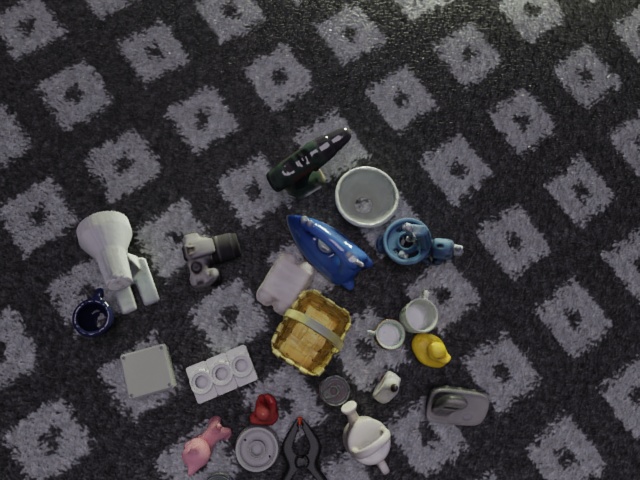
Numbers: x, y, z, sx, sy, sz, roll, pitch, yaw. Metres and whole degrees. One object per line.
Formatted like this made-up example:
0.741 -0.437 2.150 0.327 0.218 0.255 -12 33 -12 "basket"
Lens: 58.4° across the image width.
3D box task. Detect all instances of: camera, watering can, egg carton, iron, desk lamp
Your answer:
-0.265 0.041 1.428 0.137 0.101 0.143 -14 78 -7 "camera"
0.104 0.454 1.306 0.173 0.194 0.101 36 77 5 "watering can"
-0.085 0.110 1.440 0.107 0.069 0.150 29 76 3 "egg carton"
0.013 0.005 1.436 0.258 0.141 0.119 40 77 6 "iron"
-0.472 0.054 1.351 0.118 0.213 0.203 -23 79 -9 "desk lamp"

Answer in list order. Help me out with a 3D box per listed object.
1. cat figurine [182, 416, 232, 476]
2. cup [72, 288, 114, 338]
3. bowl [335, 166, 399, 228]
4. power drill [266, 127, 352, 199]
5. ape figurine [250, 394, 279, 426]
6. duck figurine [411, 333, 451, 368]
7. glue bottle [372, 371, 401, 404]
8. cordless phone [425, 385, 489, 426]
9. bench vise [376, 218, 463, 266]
-0.267 0.471 1.313 0.067 0.117 0.128 40 77 6 "cat figurine"
-0.532 0.178 1.377 0.091 0.095 0.118 8 76 -2 "cup"
0.118 -0.103 1.505 0.167 0.074 0.167 1 76 -4 "bowl"
-0.028 -0.185 1.445 0.230 0.208 0.075 -33 80 -11 "power drill"
-0.133 0.406 1.352 0.078 0.092 0.076 -35 81 -11 "ape figurine"
0.279 0.271 1.419 0.104 0.086 0.077 40 77 6 "duck figurine"
0.163 0.347 1.347 0.037 0.173 0.078 26 76 3 "glue bottle"
0.333 0.390 1.343 0.147 0.185 0.094 4 76 -3 "cordless phone"
0.255 -0.006 1.416 0.207 0.219 0.121 -8 77 -6 "bench vise"
